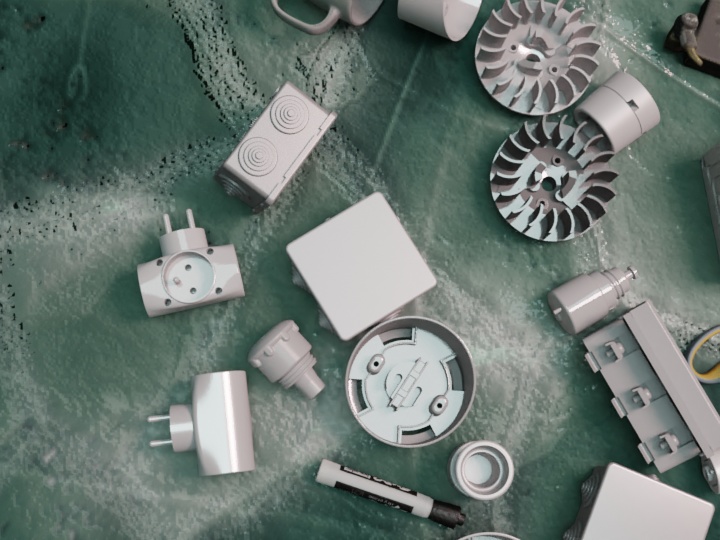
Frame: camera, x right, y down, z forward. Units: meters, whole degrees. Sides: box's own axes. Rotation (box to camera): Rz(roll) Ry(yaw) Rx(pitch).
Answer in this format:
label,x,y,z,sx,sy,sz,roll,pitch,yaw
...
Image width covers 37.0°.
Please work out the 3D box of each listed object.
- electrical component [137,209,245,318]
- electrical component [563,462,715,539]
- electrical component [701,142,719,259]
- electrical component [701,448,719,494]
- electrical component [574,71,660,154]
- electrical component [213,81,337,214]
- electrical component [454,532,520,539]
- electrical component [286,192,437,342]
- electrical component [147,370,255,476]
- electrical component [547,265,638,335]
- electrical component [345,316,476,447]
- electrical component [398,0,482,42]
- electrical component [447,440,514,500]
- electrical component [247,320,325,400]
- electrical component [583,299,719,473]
label,x,y,z,sx,sy,sz,roll,pitch,yaw
electrical component,-0.138,-0.009,0.854,0.077,0.044,0.079,-13,82,-5
electrical component,0.213,0.205,0.833,0.100,0.048,0.099,23,80,1
electrical component,0.324,-0.051,0.868,0.057,0.078,0.113,-8,81,-1
electrical component,0.305,0.153,0.851,0.065,0.044,0.044,-15,81,-1
electrical component,0.211,-0.128,0.887,0.047,0.055,0.055,-38,84,-5
electrical component,-0.070,-0.096,0.846,0.048,0.100,0.099,37,80,-9
electrical component,0.093,0.246,0.812,0.099,0.064,0.099,1,80,-3
electrical component,0.000,0.000,0.857,0.100,0.048,0.099,-31,83,-7
electrical component,-0.124,0.121,0.833,0.079,0.044,0.077,-6,81,-4
electrical component,0.188,0.020,0.867,0.078,0.040,0.040,-29,83,-7
electrical component,0.037,0.088,0.836,0.099,0.064,0.099,0,80,-3
electrical component,0.069,-0.242,0.879,0.064,0.099,0.099,18,80,6
electrical component,0.092,0.154,0.832,0.045,0.055,0.045,0,80,-3
electrical component,-0.054,0.074,0.845,0.048,0.048,0.062,-43,92,-9
electrical component,0.230,0.092,0.845,0.063,0.079,0.121,-31,83,14
